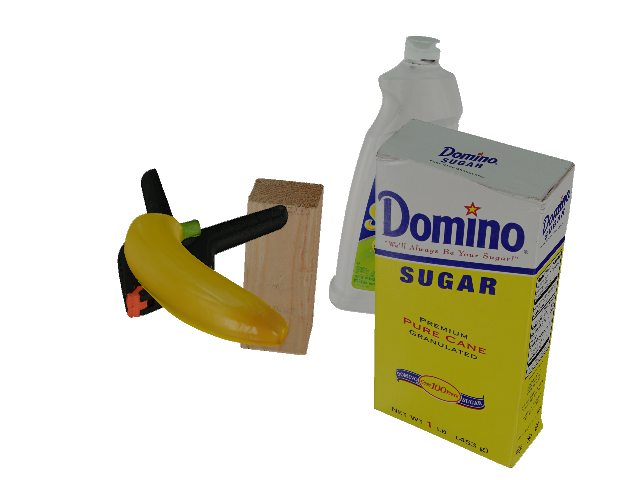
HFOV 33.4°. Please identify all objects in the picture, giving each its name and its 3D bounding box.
[{"bbox_3d":[-0.084,0.018,0.679,0.069,0.037,0.198,-8,24,-20],"label":"banana"},{"bbox_3d":[0.069,-0.058,0.965,0.102,0.251,0.068,6,20,1],"label":"bleach bottle"},{"bbox_3d":[0.076,0.031,0.566,0.093,0.176,0.048,19,42,28],"label":"sugar box"},{"bbox_3d":[-0.148,0.000,1.065,0.165,0.036,0.209,20,40,18],"label":"clamp"},{"bbox_3d":[-0.051,0.033,1.388,0.090,0.206,0.090,6,23,3],"label":"wood block"}]
